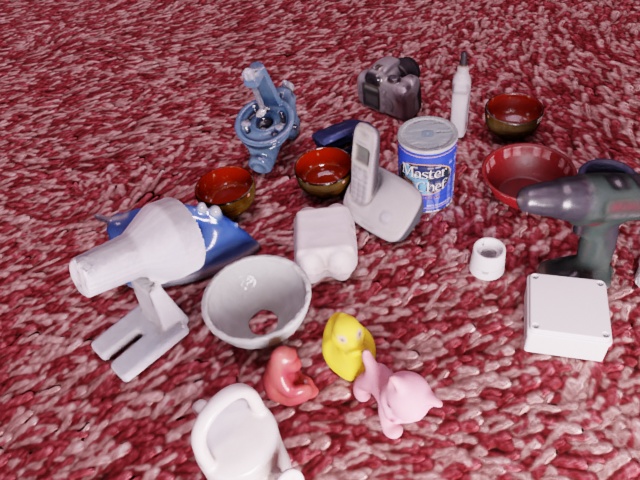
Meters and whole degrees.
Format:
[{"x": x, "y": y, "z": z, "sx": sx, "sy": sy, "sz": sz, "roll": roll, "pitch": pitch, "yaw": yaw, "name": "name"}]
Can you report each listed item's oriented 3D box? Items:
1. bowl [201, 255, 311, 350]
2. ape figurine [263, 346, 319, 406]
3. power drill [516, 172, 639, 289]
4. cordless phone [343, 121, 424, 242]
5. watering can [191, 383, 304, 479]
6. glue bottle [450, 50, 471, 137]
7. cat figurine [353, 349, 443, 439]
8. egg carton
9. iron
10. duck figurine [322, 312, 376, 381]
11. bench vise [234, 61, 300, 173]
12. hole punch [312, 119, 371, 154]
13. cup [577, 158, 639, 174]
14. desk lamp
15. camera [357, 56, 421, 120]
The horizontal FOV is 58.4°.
[{"x": -0.091, "y": 0.105, "z": 0.875, "sx": 0.167, "sy": 0.075, "sz": 0.167, "roll": -4, "pitch": 46, "yaw": 4, "name": "bowl"}, {"x": -0.045, "y": 0.180, "z": 0.785, "sx": 0.076, "sy": 0.092, "sz": 0.077, "roll": -8, "pitch": 46, "yaw": 1, "name": "ape figurine"}, {"x": 0.383, "y": -0.012, "z": 0.827, "sx": 0.229, "sy": 0.209, "sz": 0.075, "roll": -12, "pitch": 46, "yaw": -3, "name": "power drill"}, {"x": 0.105, "y": -0.099, "z": 0.966, "sx": 0.147, "sy": 0.185, "sz": 0.094, "roll": 33, "pitch": 59, "yaw": 33, "name": "cordless phone"}, {"x": -0.088, "y": 0.238, "z": 0.664, "sx": 0.172, "sy": 0.194, "sz": 0.101, "roll": 11, "pitch": 49, "yaw": 18, "name": "watering can"}, {"x": 0.279, "y": -0.294, "z": 1.135, "sx": 0.037, "sy": 0.173, "sz": 0.078, "roll": 5, "pitch": 48, "yaw": 13, "name": "glue bottle"}, {"x": 0.095, "y": 0.192, "z": 0.736, "sx": 0.067, "sy": 0.118, "sz": 0.127, "roll": -31, "pitch": 50, "yaw": -20, "name": "cat figurine"}, {"x": 0.009, "y": 0.003, "z": 0.962, "sx": 0.107, "sy": 0.069, "sz": 0.150, "roll": -7, "pitch": 46, "yaw": 2, "name": "egg carton"}, {"x": -0.239, "y": -0.012, "z": 0.962, "sx": 0.258, "sy": 0.142, "sz": 0.118, "roll": -11, "pitch": 46, "yaw": -2, "name": "iron"}, {"x": 0.039, "y": 0.138, "z": 0.818, "sx": 0.077, "sy": 0.086, "sz": 0.104, "roll": -17, "pitch": 47, "yaw": -8, "name": "duck figurine"}, {"x": -0.112, "y": -0.272, "z": 1.138, "sx": 0.121, "sy": 0.220, "sz": 0.207, "roll": -5, "pitch": 46, "yaw": 4, "name": "bench vise"}, {"x": 0.041, "y": -0.205, "z": 1.142, "sx": 0.109, "sy": 0.091, "sz": 0.101, "roll": -22, "pitch": 47, "yaw": -13, "name": "hole punch"}, {"x": 0.481, "y": -0.074, "z": 0.951, "sx": 0.117, "sy": 0.095, "sz": 0.091, "roll": 0, "pitch": 47, "yaw": 9, "name": "cup"}, {"x": -0.260, "y": 0.066, "z": 0.840, "sx": 0.117, "sy": 0.214, "sz": 0.204, "roll": 30, "pitch": 57, "yaw": 31, "name": "desk lamp"}, {"x": 0.171, "y": -0.352, "z": 1.257, "sx": 0.142, "sy": 0.101, "sz": 0.137, "roll": 31, "pitch": 58, "yaw": 32, "name": "camera"}]
